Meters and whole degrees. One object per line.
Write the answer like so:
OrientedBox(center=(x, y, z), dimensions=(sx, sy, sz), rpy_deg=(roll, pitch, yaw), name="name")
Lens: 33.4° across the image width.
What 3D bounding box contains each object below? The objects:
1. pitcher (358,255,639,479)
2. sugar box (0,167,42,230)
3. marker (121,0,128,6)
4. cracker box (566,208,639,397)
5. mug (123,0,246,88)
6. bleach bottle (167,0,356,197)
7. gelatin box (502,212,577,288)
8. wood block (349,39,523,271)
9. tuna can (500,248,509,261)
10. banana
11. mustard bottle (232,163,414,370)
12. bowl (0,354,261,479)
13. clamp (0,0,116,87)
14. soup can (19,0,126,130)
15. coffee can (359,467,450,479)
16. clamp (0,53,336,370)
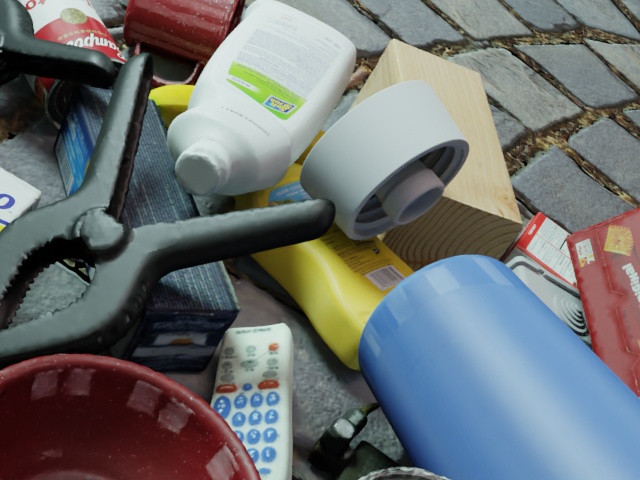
OrientedBox(center=(0.124, 0.124, 0.559), dimensions=(0.144, 0.149, 0.243), rpy_deg=(-14, 44, -21), name="pitcher")
OrientedBox(center=(-0.233, 0.005, 0.575), dimensions=(0.093, 0.048, 0.176), rpy_deg=(30, 36, -3), name="sugar box")
OrientedBox(center=(-0.113, -0.182, 0.916), dimensions=(0.121, 0.020, 0.020), rpy_deg=(29, 35, -4), name="marker")
OrientedBox(center=(0.257, 0.097, 0.724), dimensions=(0.213, 0.072, 0.164), rpy_deg=(37, 37, -43), name="cracker box")
OrientedBox(center=(-0.111, -0.173, 0.857), dimensions=(0.081, 0.093, 0.117), rpy_deg=(18, 75, -4), name="mug")
OrientedBox(center=(-0.049, -0.096, 0.740), dimensions=(0.102, 0.068, 0.250), rpy_deg=(25, 30, 3), name="bleach bottle")
OrientedBox(center=(0.188, 0.026, 0.823), dimensions=(0.089, 0.030, 0.073), rpy_deg=(38, 34, 6), name="gelatin box")
OrientedBox(center=(0.086, -0.060, 0.860), dimensions=(0.090, 0.090, 0.206), rpy_deg=(19, 37, -18), name="wood block")
OrientedBox(center=(0.156, 0.027, 0.856), dimensions=(0.086, 0.034, 0.086), rpy_deg=(21, 37, -16), name="tuna can")
OrientedBox(center=(-0.058, -0.083, 0.820), dimensions=(0.197, 0.037, 0.070), rpy_deg=(12, 33, -28), name="banana")
OrientedBox(center=(-0.005, 0.001, 0.742), dimensions=(0.192, 0.058, 0.096), rpy_deg=(47, 37, 21), name="mustard bottle")
OrientedBox(center=(-0.106, 0.133, 0.507), dimensions=(0.162, 0.055, 0.162), rpy_deg=(20, 37, -16), name="bowl")
OrientedBox(center=(-0.208, -0.123, 0.709), dimensions=(0.120, 0.039, 0.171), rpy_deg=(-27, 56, -6), name="clamp")
OrientedBox(center=(-0.180, -0.133, 0.764), dimensions=(0.068, 0.069, 0.102), rpy_deg=(-3, 47, -40), name="soup can")
OrientedBox(center=(0.019, 0.182, 0.468), dimensions=(0.102, 0.140, 0.103), rpy_deg=(21, 37, -16), name="coffee can")
OrientedBox(center=(-0.120, -0.007, 0.589), dimensions=(0.209, 0.036, 0.165), rpy_deg=(-37, 65, -14), name="clamp")
